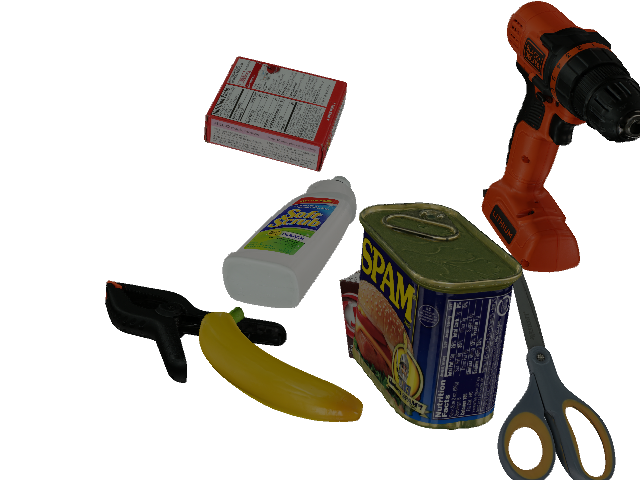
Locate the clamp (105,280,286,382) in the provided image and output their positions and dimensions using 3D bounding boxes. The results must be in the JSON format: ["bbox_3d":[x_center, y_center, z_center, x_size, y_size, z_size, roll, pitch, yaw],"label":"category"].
[{"bbox_3d":[-0.164,0.091,1.144,0.210,0.036,0.164,18,20,27],"label":"clamp"}]

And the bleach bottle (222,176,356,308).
[{"bbox_3d":[-0.025,-0.012,1.339,0.103,0.068,0.250,8,34,20],"label":"bleach bottle"}]

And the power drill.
[{"bbox_3d":[0.186,-0.071,0.829,0.057,0.188,0.184,-2,34,-14],"label":"power drill"}]

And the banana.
[{"bbox_3d":[-0.047,0.098,0.862,0.069,0.037,0.198,-19,32,-28],"label":"banana"}]

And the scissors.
[{"bbox_3d":[0.159,0.107,0.841,0.096,0.202,0.016,-19,-28,-14],"label":"scissors"}]

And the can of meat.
[{"bbox_3d":[0.055,0.037,0.551,0.057,0.084,0.102,-4,24,-19],"label":"can of meat"}]

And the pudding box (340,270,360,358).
[{"bbox_3d":[0.076,0.084,1.102,0.114,0.090,0.039,8,25,38],"label":"pudding box"}]

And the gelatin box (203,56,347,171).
[{"bbox_3d":[-0.032,-0.093,0.779,0.089,0.073,0.030,14,-42,6],"label":"gelatin box"}]
